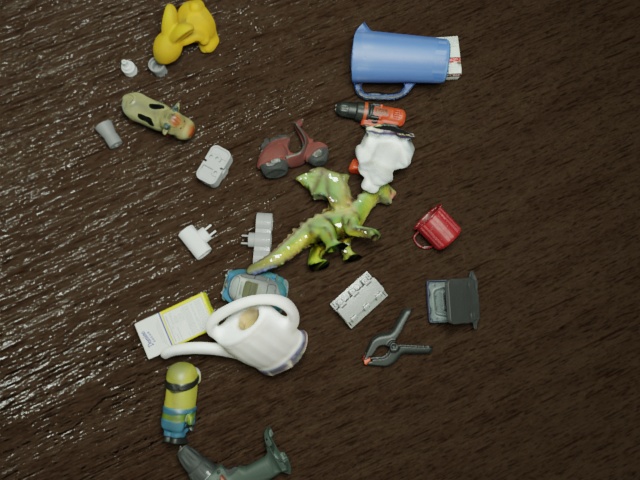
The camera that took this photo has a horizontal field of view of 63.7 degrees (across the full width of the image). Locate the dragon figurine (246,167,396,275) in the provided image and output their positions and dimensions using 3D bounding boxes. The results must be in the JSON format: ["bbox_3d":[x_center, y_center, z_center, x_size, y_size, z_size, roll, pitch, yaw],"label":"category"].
[{"bbox_3d":[0.004,-0.064,1.268,0.411,0.247,0.120,-11,-24,-10],"label":"dragon figurine"}]

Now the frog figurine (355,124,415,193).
[{"bbox_3d":[0.153,-0.194,1.245,0.137,0.157,0.125,4,24,-14],"label":"frog figurine"}]

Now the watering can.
[{"bbox_3d":[-0.178,0.233,1.181,0.344,0.106,0.221,-30,-55,22],"label":"watering can"}]
